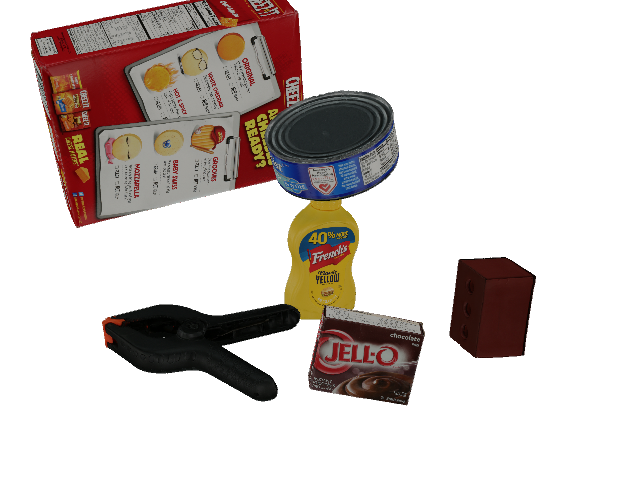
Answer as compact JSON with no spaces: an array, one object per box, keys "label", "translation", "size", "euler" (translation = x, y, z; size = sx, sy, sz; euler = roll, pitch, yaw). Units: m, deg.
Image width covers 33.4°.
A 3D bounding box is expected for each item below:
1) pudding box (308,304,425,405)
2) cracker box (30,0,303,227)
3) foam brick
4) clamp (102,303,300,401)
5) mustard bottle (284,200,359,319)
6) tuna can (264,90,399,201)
[{"label":"pudding box","translation":[0.050,0.125,1.163],"size":[0.113,0.090,0.039],"euler":[9,24,-5]},{"label":"cracker box","translation":[-0.125,-0.116,0.913],"size":[0.213,0.164,0.072],"euler":[-15,42,-15]},{"label":"foam brick","translation":[0.152,0.059,0.951],"size":[0.051,0.078,0.053],"euler":[-3,20,-22]},{"label":"clamp","translation":[-0.101,0.083,0.931],"size":[0.171,0.039,0.120],"euler":[12,27,14]},{"label":"mustard bottle","translation":[0.004,0.010,1.425],"size":[0.096,0.192,0.058],"euler":[-5,26,-18]},{"label":"tuna can","translation":[0.008,-0.063,0.704],"size":[0.086,0.034,0.086],"euler":[-9,36,7]}]
